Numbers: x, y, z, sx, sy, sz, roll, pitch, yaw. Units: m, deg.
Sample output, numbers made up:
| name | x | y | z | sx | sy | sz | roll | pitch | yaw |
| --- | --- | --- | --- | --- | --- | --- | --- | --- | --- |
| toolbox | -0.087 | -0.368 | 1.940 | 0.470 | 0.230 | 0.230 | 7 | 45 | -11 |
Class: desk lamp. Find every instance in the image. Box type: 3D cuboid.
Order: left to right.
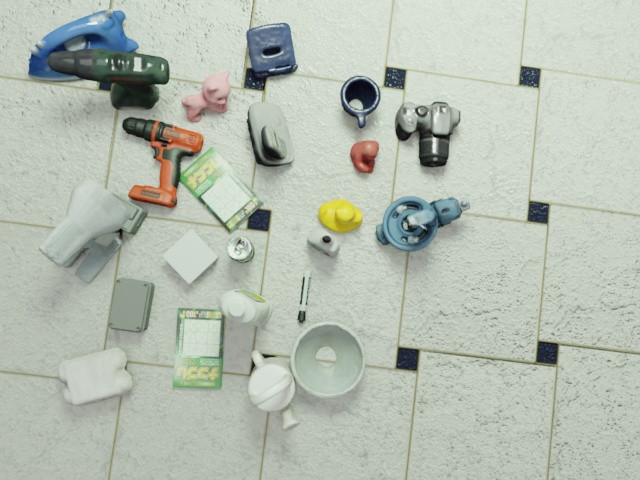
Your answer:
| name | x | y | z | sx | sy | sz | roll | pitch | yaw |
| --- | --- | --- | --- | --- | --- | --- | --- | --- | --- |
| desk lamp | -0.485 | -0.014 | 1.193 | 0.118 | 0.213 | 0.203 | 36 | 84 | 0 |

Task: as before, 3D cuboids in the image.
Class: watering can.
| name | x | y | z | sx | sy | sz | roll | pitch | yaw |
| --- | --- | --- | --- | --- | --- | --- | --- | --- | --- |
| watering can | -0.096 | 0.315 | 1.204 | 0.173 | 0.194 | 0.101 | 41 | 84 | 0 |

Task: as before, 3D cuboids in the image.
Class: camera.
| name | x | y | z | sx | sy | sz | roll | pitch | yaw |
| --- | --- | --- | --- | --- | --- | --- | --- | --- | --- |
| camera | 0.249 | -0.243 | 1.318 | 0.143 | 0.100 | 0.137 | 3 | 85 | -3 |

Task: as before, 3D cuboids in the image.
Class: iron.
| name | x | y | z | sx | sy | sz | roll | pitch | yaw |
| --- | --- | --- | --- | --- | --- | --- | --- | --- | --- |
| iron | -0.544 | -0.432 | 1.259 | 0.258 | 0.141 | 0.119 | -25 | 87 | -5 |

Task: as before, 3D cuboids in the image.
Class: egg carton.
| name | x | y | z | sx | sy | sz | roll | pitch | yaw |
| --- | --- | --- | --- | --- | --- | --- | --- | --- | --- |
| egg carton | -0.486 | 0.299 | 1.241 | 0.150 | 0.069 | 0.107 | -15 | 87 | -5 |

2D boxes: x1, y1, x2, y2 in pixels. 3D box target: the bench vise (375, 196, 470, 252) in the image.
| name | x | y | z | sx | sy | sz | roll | pitch | yaw |
| --- | --- | --- | --- | --- | --- | --- | --- | --- | --- |
| bench vise | 0.227 | -0.059 | 1.242 | 0.207 | 0.219 | 0.121 | -38 | 88 | -6 |

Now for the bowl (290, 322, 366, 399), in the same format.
| name | x | y | z | sx | sy | sz | roll | pitch | yaw |
| --- | --- | --- | --- | --- | --- | --- | --- | --- | --- |
| bowl | 0.016 | 0.263 | 1.275 | 0.167 | 0.074 | 0.167 | 0 | 85 | -4 |

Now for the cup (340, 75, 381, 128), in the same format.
| name | x | y | z | sx | sy | sz | roll | pitch | yaw |
| --- | --- | --- | --- | --- | --- | --- | --- | --- | --- |
| cup | 0.089 | -0.306 | 1.315 | 0.091 | 0.095 | 0.118 | -4 | 86 | -4 |

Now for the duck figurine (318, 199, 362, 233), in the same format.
| name | x | y | z | sx | sy | sz | roll | pitch | yaw |
| --- | --- | --- | --- | --- | --- | --- | --- | --- | --- |
| duck figurine | 0.049 | -0.058 | 1.297 | 0.104 | 0.086 | 0.077 | 10 | 85 | -3 |

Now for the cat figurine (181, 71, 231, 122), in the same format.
| name | x | y | z | sx | sy | sz | roll | pitch | yaw |
| --- | --- | --- | --- | --- | --- | --- | --- | --- | --- |
| cat figurine | -0.251 | -0.326 | 1.282 | 0.128 | 0.117 | 0.067 | -23 | 87 | -5 |

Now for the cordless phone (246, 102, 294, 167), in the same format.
| name | x | y | z | sx | sy | sz | roll | pitch | yaw |
| --- | --- | --- | --- | --- | --- | --- | --- | --- | --- |
| cordless phone | -0.111 | -0.242 | 1.251 | 0.094 | 0.185 | 0.148 | -17 | 87 | -5 |

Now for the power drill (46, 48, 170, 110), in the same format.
| name | x | y | z | sx | sy | sz | roll | pitch | yaw |
| --- | --- | --- | --- | --- | --- | --- | --- | --- | --- |
| power drill | -0.431 | -0.346 | 1.226 | 0.229 | 0.208 | 0.076 | -2 | 85 | -4 |

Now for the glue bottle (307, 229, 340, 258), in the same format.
| name | x | y | z | sx | sy | sz | roll | pitch | yaw |
| --- | --- | --- | --- | --- | --- | --- | --- | --- | --- |
| glue bottle | 0.011 | 0.004 | 1.246 | 0.078 | 0.173 | 0.037 | 33 | 84 | 0 |

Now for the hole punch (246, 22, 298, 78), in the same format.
| name | x | y | z | sx | sy | sz | roll | pitch | yaw |
| --- | --- | --- | --- | --- | --- | --- | --- | --- | --- |
| hole punch | -0.109 | -0.434 | 1.314 | 0.108 | 0.091 | 0.101 | -12 | 86 | -5 |

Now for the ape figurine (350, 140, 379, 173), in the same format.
| name | x | y | z | sx | sy | sz | roll | pitch | yaw |
| --- | --- | --- | --- | --- | --- | --- | --- | --- | --- |
| ape figurine | 0.108 | -0.198 | 1.309 | 0.078 | 0.092 | 0.076 | -45 | 89 | -6 |
